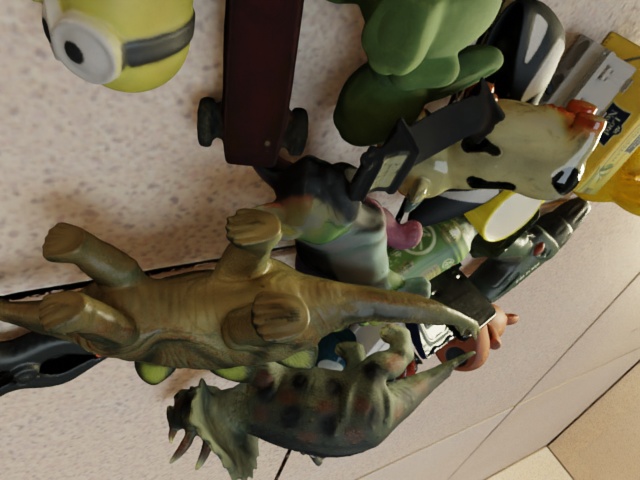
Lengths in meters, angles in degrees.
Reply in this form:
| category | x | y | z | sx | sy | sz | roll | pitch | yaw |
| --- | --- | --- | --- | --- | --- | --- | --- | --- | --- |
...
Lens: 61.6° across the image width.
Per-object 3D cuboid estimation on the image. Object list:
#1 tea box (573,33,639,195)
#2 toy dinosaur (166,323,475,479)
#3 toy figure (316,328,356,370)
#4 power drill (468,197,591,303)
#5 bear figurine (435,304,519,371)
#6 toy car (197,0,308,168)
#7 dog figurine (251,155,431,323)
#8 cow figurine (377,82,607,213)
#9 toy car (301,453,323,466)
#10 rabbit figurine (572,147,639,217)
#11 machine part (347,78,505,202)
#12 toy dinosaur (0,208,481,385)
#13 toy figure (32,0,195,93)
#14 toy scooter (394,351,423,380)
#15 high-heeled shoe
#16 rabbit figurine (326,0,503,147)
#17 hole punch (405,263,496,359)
| category | x | y | z | sx | sy | sz | roll | pitch | yaw |
| --- | --- | --- | --- | --- | --- | --- | --- | --- | --- |
| tea box | 0.348 | -0.150 | 0.662 | 0.068 | 0.098 | 0.169 | 4 | 128 | -42 |
| toy dinosaur | 0.002 | 0.198 | 0.655 | 0.405 | 0.192 | 0.131 | 3 | 152 | 0 |
| toy figure | 0.006 | 0.196 | 0.822 | 0.058 | 0.064 | 0.154 | -28 | 148 | -53 |
| power drill | 0.308 | -0.010 | 0.819 | 0.232 | 0.086 | 0.207 | -46 | 150 | 11 |
| bear figurine | 0.269 | 0.141 | 0.941 | 0.196 | 0.120 | 0.131 | -33 | 109 | -50 |
| toy car | -0.043 | -0.139 | 0.387 | 0.089 | 0.053 | 0.202 | 1 | 136 | -11 |
| dog figurine | -0.001 | -0.002 | 0.542 | 0.219 | 0.108 | 0.192 | 28 | 144 | -34 |
| cow figurine | 0.152 | -0.083 | 0.517 | 0.195 | 0.085 | 0.127 | 11 | 117 | 6 |
| toy car | -0.004 | 0.377 | 1.028 | 0.073 | 0.056 | 0.201 | -37 | 147 | -8 |
| rabbit figurine | 0.448 | -0.106 | 0.771 | 0.173 | 0.162 | 0.122 | -30 | 161 | 23 |
| machine part | 0.084 | -0.078 | 0.434 | 0.139 | 0.039 | 0.084 | -30 | 161 | -15 |
| toy dinosaur | -0.064 | 0.062 | 0.471 | 0.472 | 0.105 | 0.198 | 3 | 153 | -5 |
| toy figure | -0.101 | -0.166 | 0.294 | 0.089 | 0.082 | 0.180 | -2 | 131 | -35 |
| toy scooter | 0.132 | 0.255 | 0.978 | 0.135 | 0.075 | 0.183 | -6 | 139 | -36 |
| high-heeled shoe | 0.158 | -0.119 | 0.560 | 0.248 | 0.086 | 0.145 | -50 | 141 | 10 |
| rabbit figurine | 0.065 | -0.155 | 0.435 | 0.159 | 0.121 | 0.170 | -25 | 157 | -30 |
| hole punch | 0.175 | 0.101 | 0.789 | 0.142 | 0.116 | 0.092 | -21 | 158 | -41 |
